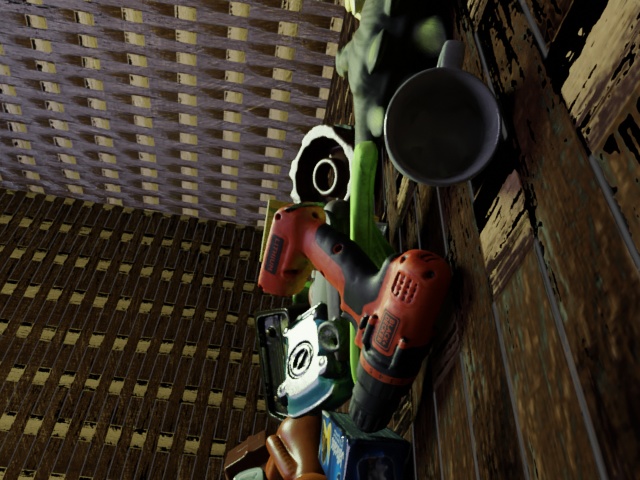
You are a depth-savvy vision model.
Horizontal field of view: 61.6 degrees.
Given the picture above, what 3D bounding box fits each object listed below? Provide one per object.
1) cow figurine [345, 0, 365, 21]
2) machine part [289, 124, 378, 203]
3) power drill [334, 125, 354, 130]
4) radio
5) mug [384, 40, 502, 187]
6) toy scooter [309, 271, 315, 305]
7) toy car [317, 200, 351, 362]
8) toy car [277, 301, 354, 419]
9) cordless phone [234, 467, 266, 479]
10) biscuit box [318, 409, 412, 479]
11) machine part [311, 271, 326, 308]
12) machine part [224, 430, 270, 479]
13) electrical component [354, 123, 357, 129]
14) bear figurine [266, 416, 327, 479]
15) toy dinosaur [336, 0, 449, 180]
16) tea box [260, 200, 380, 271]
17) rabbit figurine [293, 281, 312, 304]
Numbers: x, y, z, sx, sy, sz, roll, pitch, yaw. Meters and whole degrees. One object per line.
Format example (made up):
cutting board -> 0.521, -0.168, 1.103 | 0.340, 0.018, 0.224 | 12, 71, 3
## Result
cow figurine -> 0.093, -0.285, 0.785 | 0.068, 0.098, 0.167 | -106, 6, -65
machine part -> 0.021, -0.106, 0.921 | 0.179, 0.056, 0.179 | 0, 90, 48
power drill -> 0.044, -0.120, 1.066 | 0.232, 0.086, 0.207 | -141, 63, -83
radio -> -0.058, 0.241, 1.049 | 0.131, 0.073, 0.229 | -10, 85, 51
mug -> 0.090, -0.093, 0.422 | 0.107, 0.081, 0.109 | -17, -70, -85
toy scooter -> 0.017, 0.090, 1.030 | 0.135, 0.075, 0.184 | 93, 179, -46
toy car -> 0.035, 0.049, 0.674 | 0.089, 0.053, 0.202 | 1, -96, -54
toy car -> 0.009, 0.171, 0.737 | 0.109, 0.103, 0.162 | -39, 34, 27
cordless phone -> -0.051, 0.389, 0.736 | 0.184, 0.147, 0.088 | -110, 4, -55
biscuit box -> 0.039, 0.221, 0.560 | 0.202, 0.063, 0.059 | 116, 161, -78
machine part -> 0.025, 0.101, 0.891 | 0.079, 0.079, 0.243 | 127, 152, -81
machine part -> -0.081, 0.434, 0.899 | 0.201, 0.087, 0.201 | 59, 170, 5
electrical component -> 0.088, -0.201, 0.902 | 0.078, 0.045, 0.102 | -64, 5, -2
bear figurine -> -0.010, 0.318, 0.685 | 0.196, 0.120, 0.131 | -102, 16, -62
toy dinosaur -> 0.081, -0.222, 0.641 | 0.199, 0.105, 0.470 | -112, 28, -77
tea box -> -0.002, -0.002, 0.822 | 0.068, 0.170, 0.098 | -156, 73, -85
rabbit figurine -> -0.033, 0.159, 1.175 | 0.159, 0.121, 0.170 | 101, 175, -55
